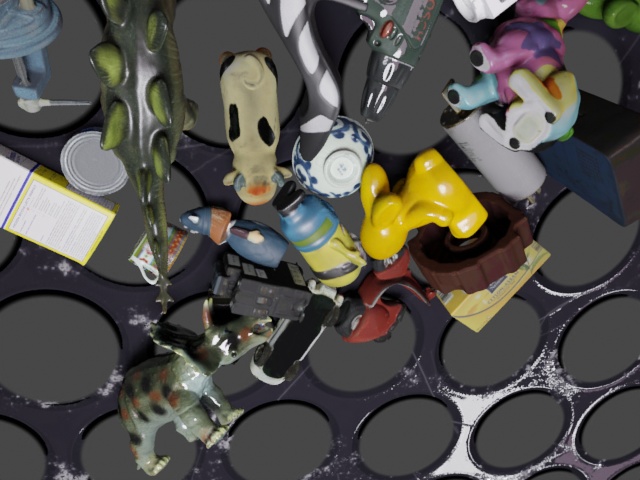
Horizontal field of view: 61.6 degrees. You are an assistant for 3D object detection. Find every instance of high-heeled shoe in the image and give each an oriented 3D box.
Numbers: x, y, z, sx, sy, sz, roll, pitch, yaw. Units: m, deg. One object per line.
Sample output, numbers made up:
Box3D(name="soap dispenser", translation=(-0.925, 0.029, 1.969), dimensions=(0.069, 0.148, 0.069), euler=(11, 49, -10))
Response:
Box3D(name="high-heeled shoe", translation=(-0.038, -0.207, 0.636), dimensions=(0.145, 0.086, 0.248), euler=(15, 129, -6))

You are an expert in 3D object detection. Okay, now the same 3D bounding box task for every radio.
Box3D(name="radio", translation=(0.363, -0.123, 0.729), dimensions=(0.073, 0.230, 0.131), euler=(-32, 121, 8))

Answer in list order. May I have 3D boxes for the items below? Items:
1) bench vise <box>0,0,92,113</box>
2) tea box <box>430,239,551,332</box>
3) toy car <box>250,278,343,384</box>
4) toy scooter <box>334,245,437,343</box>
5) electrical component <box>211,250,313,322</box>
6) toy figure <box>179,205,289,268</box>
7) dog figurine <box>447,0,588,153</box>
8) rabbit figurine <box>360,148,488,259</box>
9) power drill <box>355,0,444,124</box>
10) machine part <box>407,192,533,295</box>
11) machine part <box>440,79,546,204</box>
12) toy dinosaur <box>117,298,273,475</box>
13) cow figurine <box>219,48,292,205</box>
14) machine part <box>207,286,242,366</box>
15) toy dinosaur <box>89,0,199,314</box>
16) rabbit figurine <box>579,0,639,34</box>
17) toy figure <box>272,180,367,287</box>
Box3D(name="bench vise", translation=(-0.327, -0.249, 0.574), dimensions=(0.129, 0.224, 0.240), euler=(4, 144, -9))
Box3D(name="tea box", translation=(0.269, 0.050, 0.864), dimensions=(0.068, 0.098, 0.169), euler=(34, 106, -23))
Box3D(name="toy car", translation=(-0.039, 0.149, 0.867), dimensions=(0.073, 0.056, 0.201), euler=(30, 104, -17))
Box3D(name="toy scooter", translation=(0.113, 0.098, 0.867), dimensions=(0.135, 0.075, 0.183), euler=(25, 103, -23))
Box3D(name="electrical component", translation=(-0.089, 0.063, 0.783), dimensions=(0.134, 0.115, 0.058), euler=(14, 106, -17))
Box3D(name="toy figure", translation=(-0.122, -0.010, 0.767), dimensions=(0.154, 0.058, 0.064), euler=(25, 132, -5))
Box3D(name="dog figurine", translation=(0.284, -0.230, 0.687), dimensions=(0.219, 0.192, 0.108), euler=(-38, 162, -21))
Box3D(name="rabbit figurine", translation=(0.124, -0.038, 0.758), dimensions=(0.173, 0.122, 0.162), euler=(-40, 140, 18))
Box3D(name="power drill", translation=(0.049, -0.285, 0.670), dimensions=(0.207, 0.086, 0.232), euler=(26, 108, -17))
Box3D(name="machine part", translation=(0.220, 0.005, 0.793), dimensions=(0.179, 0.179, 0.056), euler=(-30, 119, 3))
Box3D(name="machine part", translation=(0.254, -0.135, 0.784), dimensions=(0.079, 0.079, 0.243), euler=(-44, 117, 10))
Box3D(name="toy dinosaur", translation=(-0.239, 0.236, 0.825), dimensions=(0.405, 0.131, 0.192), euler=(-36, 86, 29))
Box3D(name="cow figurine", translation=(-0.084, -0.138, 0.683), dimensions=(0.085, 0.127, 0.194), euler=(-4, 113, -7))
Box3D(name="machine part", translation=(-0.144, 0.137, 0.849), dimensions=(0.084, 0.039, 0.138), euler=(1, 113, -18))
Box3D(name="toy dinosaur", translation=(-0.201, -0.152, 0.612), dimensions=(0.105, 0.199, 0.470), euler=(-6, 114, -6))
Box3D(name="rabbit figurine", translation=(0.429, -0.341, 0.707), dimensions=(0.159, 0.121, 0.170), euler=(-32, 132, 1))
Box3D(name="toy figure", translation=(-0.003, -0.004, 0.790), dimensions=(0.089, 0.082, 0.180), euler=(-30, 127, 24))
